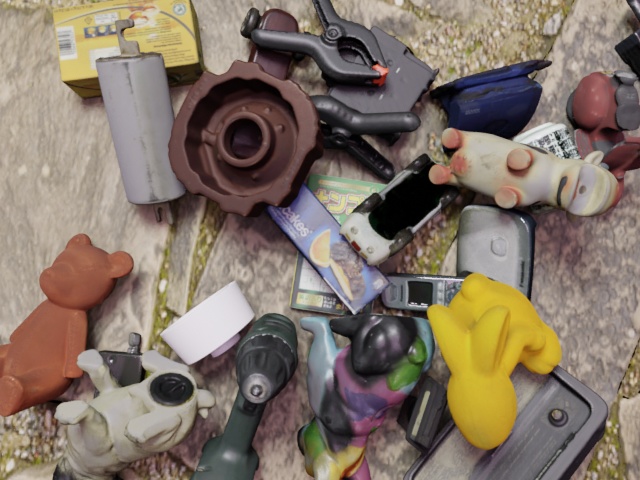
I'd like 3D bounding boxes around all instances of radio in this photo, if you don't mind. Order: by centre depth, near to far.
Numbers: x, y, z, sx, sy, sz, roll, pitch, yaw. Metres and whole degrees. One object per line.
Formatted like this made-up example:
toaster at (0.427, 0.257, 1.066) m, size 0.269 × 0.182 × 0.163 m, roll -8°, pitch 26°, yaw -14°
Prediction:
radio at (0.221, 0.248, 0.633) m, size 0.229 × 0.073 × 0.131 m, roll -48°, pitch 51°, yaw -7°

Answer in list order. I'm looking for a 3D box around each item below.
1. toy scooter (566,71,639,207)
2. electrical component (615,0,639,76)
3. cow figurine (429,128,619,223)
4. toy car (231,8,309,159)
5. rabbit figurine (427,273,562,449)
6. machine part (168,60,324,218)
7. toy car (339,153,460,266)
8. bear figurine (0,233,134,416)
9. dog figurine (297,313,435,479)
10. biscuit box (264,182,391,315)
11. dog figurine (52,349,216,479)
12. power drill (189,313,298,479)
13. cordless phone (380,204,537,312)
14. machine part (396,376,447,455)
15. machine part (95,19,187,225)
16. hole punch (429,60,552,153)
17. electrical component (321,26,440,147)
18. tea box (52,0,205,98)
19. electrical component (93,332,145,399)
toy scooter at (0.372, -0.136, 0.673) m, size 0.075 × 0.135 × 0.183 m, roll -1°, pitch 84°, yaw -1°
electrical component at (0.448, -0.275, 0.730) m, size 0.075 × 0.048 × 0.119 m, roll -34°, pitch 88°, yaw -5°
cow figurine at (0.242, -0.073, 0.621) m, size 0.127 × 0.195 × 0.085 m, roll -6°, pitch 113°, yaw -41°
toy car at (-0.075, -0.200, 0.698) m, size 0.089 × 0.053 × 0.202 m, roll 16°, pitch 86°, yaw -22°
rabbit figurine at (0.181, 0.127, 0.568) m, size 0.122 × 0.162 × 0.173 m, roll -3°, pitch 42°, yaw 30°
machine part at (-0.084, -0.113, 0.621) m, size 0.179 × 0.056 × 0.179 m, roll 0°, pitch 88°, yaw 11°
toy car at (0.104, -0.042, 0.663) m, size 0.073 × 0.056 × 0.202 m, roll 49°, pitch 52°, yaw 4°
bear figurine at (-0.315, 0.087, 0.629) m, size 0.120 × 0.132 × 0.195 m, roll 24°, pitch 91°, yaw 21°
dog figurine at (0.047, 0.198, 0.620) m, size 0.108 × 0.192 × 0.219 m, roll 10°, pitch 76°, yaw -43°
biscuit box at (-0.001, -0.002, 0.665) m, size 0.059 × 0.063 × 0.203 m, roll -41°, pitch 84°, yaw -3°
dog figurine at (-0.218, 0.235, 0.625) m, size 0.172 × 0.121 × 0.190 m, roll 13°, pitch 121°, yaw -1°
power drill at (-0.082, 0.186, 0.593) m, size 0.086 × 0.232 × 0.207 m, roll 14°, pitch 102°, yaw -1°
cordless phone at (0.168, 0.027, 0.674) m, size 0.184 × 0.089 × 0.146 m, roll 1°, pitch 107°, yaw 11°
machine part at (0.121, 0.207, 0.633) m, size 0.039 × 0.138 × 0.084 m, roll 16°, pitch 70°, yaw 5°
machine part at (-0.210, -0.132, 0.641) m, size 0.079 × 0.079 × 0.242 m, roll -8°, pitch 114°, yaw -3°
hole punch at (0.211, -0.168, 0.682) m, size 0.142 × 0.116 × 0.092 m, roll -11°, pitch 94°, yaw -3°
electrical component at (0.071, -0.204, 0.703) m, size 0.134 × 0.058 × 0.115 m, roll 30°, pitch 83°, yaw 0°
tea box at (-0.239, -0.247, 0.686) m, size 0.170 × 0.068 × 0.098 m, roll -7°, pitch 86°, yaw -4°
electrical component at (-0.254, 0.162, 0.677) m, size 0.063 × 0.021 × 0.094 m, roll 6°, pitch 86°, yaw -2°
